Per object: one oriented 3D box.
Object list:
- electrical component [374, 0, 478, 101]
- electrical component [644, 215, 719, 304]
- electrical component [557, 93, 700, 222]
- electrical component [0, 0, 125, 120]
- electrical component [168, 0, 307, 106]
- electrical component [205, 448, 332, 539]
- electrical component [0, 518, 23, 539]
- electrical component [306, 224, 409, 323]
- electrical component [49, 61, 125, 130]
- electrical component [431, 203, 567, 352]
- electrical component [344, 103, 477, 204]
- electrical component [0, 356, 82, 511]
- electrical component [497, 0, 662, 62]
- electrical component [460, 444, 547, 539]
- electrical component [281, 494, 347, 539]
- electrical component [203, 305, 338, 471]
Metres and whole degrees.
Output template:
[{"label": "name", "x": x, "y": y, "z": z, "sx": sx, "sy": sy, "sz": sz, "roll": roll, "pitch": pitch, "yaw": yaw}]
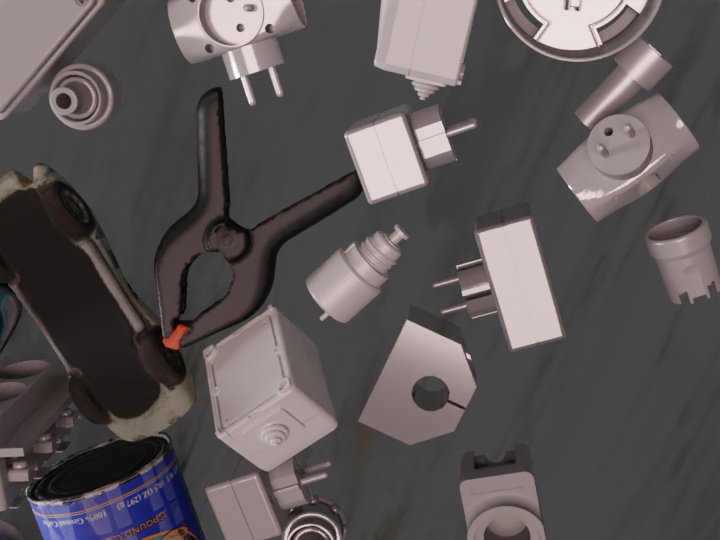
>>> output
[{"label": "electrical component", "x": 0.040, "y": -0.153, "z": 0.655, "sx": 0.061, "sy": 0.061, "sz": 0.096, "roll": 14, "pitch": 105, "yaw": 3}, {"label": "electrical component", "x": 0.208, "y": -0.006, "z": 0.686, "sx": 0.040, "sy": 0.040, "sz": 0.046, "roll": -20, "pitch": 107, "yaw": 11}, {"label": "electrical component", "x": 0.160, "y": -0.072, "z": 0.655, "sx": 0.077, "sy": 0.079, "sz": 0.043, "roll": -37, "pitch": 72, "yaw": 13}, {"label": "electrical component", "x": -0.227, "y": -0.171, "z": 0.683, "sx": 0.109, "sy": 0.056, "sz": 0.109, "roll": 44, "pitch": 104, "yaw": -5}, {"label": "electrical component", "x": -0.071, "y": -0.144, "z": 0.679, "sx": 0.077, "sy": 0.044, "sz": 0.079, "roll": -16, "pitch": 101, "yaw": 10}, {"label": "electrical component", "x": -0.056, "y": 0.146, "z": 0.738, "sx": 0.077, "sy": 0.065, "sz": 0.047, "roll": -18, "pitch": 101, "yaw": 10}, {"label": "electrical component", "x": -0.276, "y": 0.217, "z": 0.790, "sx": 0.045, "sy": 0.045, "sz": 0.055, "roll": 19, "pitch": 105, "yaw": 1}, {"label": "electrical component", "x": 0.000, "y": 0.000, "z": 0.709, "sx": 0.078, "sy": 0.040, "sz": 0.040, "roll": -42, "pitch": 96, "yaw": 13}, {"label": "electrical component", "x": -0.179, "y": -0.111, "z": 0.689, "sx": 0.043, "sy": 0.062, "sz": 0.043, "roll": 1, "pitch": 104, "yaw": 6}, {"label": "electrical component", "x": 0.085, "y": 0.009, "z": 0.698, "sx": 0.076, "sy": 0.047, "sz": 0.083, "roll": -16, "pitch": 102, "yaw": 10}, {"label": "electrical component", "x": 0.037, "y": -0.080, "z": 0.672, "sx": 0.077, "sy": 0.065, "sz": 0.047, "roll": -18, "pitch": 101, "yaw": 10}, {"label": "electrical component", "x": -0.236, "y": 0.108, "z": 0.719, "sx": 0.079, "sy": 0.121, "sz": 0.063, "roll": -3, "pitch": 106, "yaw": 7}, {"label": "electrical component", "x": 0.129, "y": -0.175, "z": 0.639, "sx": 0.099, "sy": 0.064, "sz": 0.099, "roll": 1, "pitch": 104, "yaw": 6}, {"label": "electrical component", "x": 0.100, "y": 0.173, "z": 0.733, "sx": 0.050, "sy": 0.055, "sz": 0.089, "roll": -10, "pitch": 102, "yaw": 9}, {"label": "electrical component", "x": -0.033, "y": 0.188, "z": 0.746, "sx": 0.048, "sy": 0.062, "sz": 0.048, "roll": 0, "pitch": 99, "yaw": 0}, {"label": "electrical component", "x": -0.056, "y": 0.084, "z": 0.704, "sx": 0.062, "sy": 0.096, "sz": 0.061, "roll": -34, "pitch": 129, "yaw": 13}]
